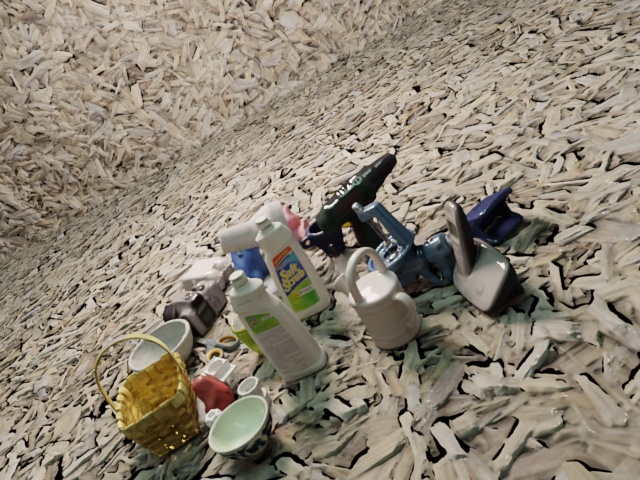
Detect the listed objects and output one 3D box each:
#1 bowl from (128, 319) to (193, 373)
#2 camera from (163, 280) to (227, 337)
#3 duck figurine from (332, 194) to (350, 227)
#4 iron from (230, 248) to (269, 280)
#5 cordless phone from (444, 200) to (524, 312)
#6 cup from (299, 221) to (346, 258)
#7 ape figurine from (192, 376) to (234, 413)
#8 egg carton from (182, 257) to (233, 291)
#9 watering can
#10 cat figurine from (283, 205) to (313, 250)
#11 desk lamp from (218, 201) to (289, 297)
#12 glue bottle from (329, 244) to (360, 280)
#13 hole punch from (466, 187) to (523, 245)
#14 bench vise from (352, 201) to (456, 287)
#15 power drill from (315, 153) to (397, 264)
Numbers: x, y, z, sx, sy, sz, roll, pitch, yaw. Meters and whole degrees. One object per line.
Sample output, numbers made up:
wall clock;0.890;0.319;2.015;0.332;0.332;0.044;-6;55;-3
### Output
bowl;-0.365;0.272;1.369;0.167;0.075;0.167;-24;27;13
camera;-0.338;0.172;1.485;0.136;0.101;0.143;-12;32;33
duck figurine;0.058;-0.091;1.557;0.077;0.086;0.104;-36;27;-11
iron;-0.204;0.026;1.558;0.119;0.142;0.257;-40;28;-19
cordless phone;0.275;0.025;1.020;0.094;0.185;0.147;-33;26;-5
cup;0.013;0.005;1.425;0.118;0.095;0.091;-36;27;-10
ape figurine;-0.221;0.306;1.141;0.076;0.092;0.077;-27;27;7
egg carton;-0.319;0.103;1.621;0.149;0.069;0.107;-10;33;35
watering can;0.097;0.101;1.058;0.172;0.194;0.101;-12;32;32
cat figurine;-0.066;-0.040;1.558;0.127;0.118;0.067;7;44;50
desk lamp;-0.139;0.034;1.395;0.203;0.214;0.117;-32;26;-2
glue bottle;0.060;0.077;1.162;0.037;0.173;0.078;-35;27;-9
hole punch;0.346;-0.054;1.192;0.109;0.091;0.100;-41;28;-20
bench vise;0.168;-0.005;1.141;0.207;0.220;0.121;-24;27;13
power drill;0.112;-0.059;1.307;0.230;0.209;0.075;-34;27;-7
